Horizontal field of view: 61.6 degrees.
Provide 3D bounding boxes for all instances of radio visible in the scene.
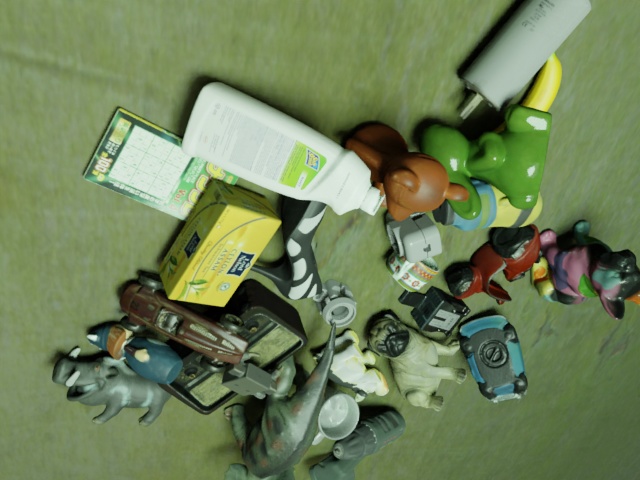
[{"bbox_3d":[-0.148,0.177,0.882,0.229,0.073,0.131,-38,125,9],"label":"radio"}]

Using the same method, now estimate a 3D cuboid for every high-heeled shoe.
[{"bbox_3d":[-0.002,-0.002,0.795,0.145,0.086,0.248,19,126,-32],"label":"high-heeled shoe"}]

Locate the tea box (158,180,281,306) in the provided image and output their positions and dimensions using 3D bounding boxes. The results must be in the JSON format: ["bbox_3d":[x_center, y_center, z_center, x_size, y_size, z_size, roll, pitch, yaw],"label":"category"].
[{"bbox_3d":[-0.144,0.009,0.763,0.098,0.068,0.169,15,118,-41],"label":"tea box"}]

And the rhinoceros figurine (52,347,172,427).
[{"bbox_3d":[-0.331,0.234,0.864,0.190,0.073,0.112,22,115,-29],"label":"rhinoceros figurine"}]

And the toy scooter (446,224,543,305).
[{"bbox_3d":[0.322,0.054,0.947,0.184,0.075,0.135,-43,124,16],"label":"toy scooter"}]

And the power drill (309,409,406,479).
[{"bbox_3d":[0.060,0.423,1.072,0.232,0.086,0.207,-7,134,-49],"label":"power drill"}]

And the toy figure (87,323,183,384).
[{"bbox_3d":[-0.284,0.167,0.821,0.155,0.058,0.064,25,133,13],"label":"toy figure"}]

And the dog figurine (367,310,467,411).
[{"bbox_3d":[0.150,0.228,1.008,0.190,0.121,0.172,24,111,-13],"label":"dog figurine"}]

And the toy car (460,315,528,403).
[{"bbox_3d":[0.343,0.225,1.042,0.109,0.161,0.103,-22,169,20],"label":"toy car"}]

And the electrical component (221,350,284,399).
[{"bbox_3d":[-0.107,0.212,0.849,0.102,0.045,0.078,34,137,-29],"label":"electrical component"}]

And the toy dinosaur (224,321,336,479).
[{"bbox_3d":[-0.066,0.328,0.920,0.131,0.192,0.404,9,132,-28],"label":"toy dinosaur"}]

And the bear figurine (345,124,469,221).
[{"bbox_3d":[0.099,-0.074,0.718,0.120,0.196,0.131,8,121,-25],"label":"bear figurine"}]

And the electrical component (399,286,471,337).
[{"bbox_3d":[0.204,0.125,0.975,0.119,0.048,0.074,23,112,-30],"label":"electrical component"}]

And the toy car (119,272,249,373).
[{"bbox_3d":[-0.204,0.124,0.794,0.202,0.053,0.089,28,97,3],"label":"toy car"}]

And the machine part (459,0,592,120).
[{"bbox_3d":[0.273,-0.261,0.720,0.079,0.079,0.243,29,111,-31],"label":"machine part"}]

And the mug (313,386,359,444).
[{"bbox_3d":[0.007,0.321,0.994,0.080,0.107,0.109,38,78,-20],"label":"mug"}]

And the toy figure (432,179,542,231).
[{"bbox_3d":[0.266,-0.056,0.855,0.180,0.082,0.089,-12,137,-15],"label":"toy figure"}]

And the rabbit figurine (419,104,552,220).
[{"bbox_3d":[0.224,-0.109,0.760,0.170,0.121,0.159,10,98,18],"label":"rabbit figurine"}]

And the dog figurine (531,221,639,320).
[{"bbox_3d":[0.466,0.075,0.918,0.108,0.219,0.191,-8,124,-8],"label":"dog figurine"}]

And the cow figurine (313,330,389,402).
[{"bbox_3d":[0.061,0.248,0.997,0.098,0.068,0.167,-29,123,10],"label":"cow figurine"}]
